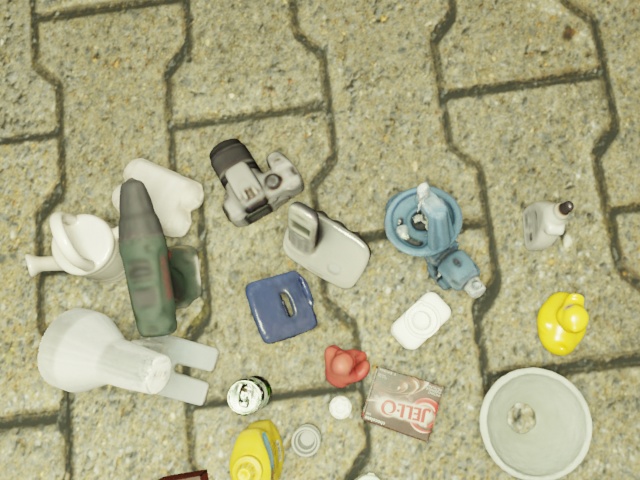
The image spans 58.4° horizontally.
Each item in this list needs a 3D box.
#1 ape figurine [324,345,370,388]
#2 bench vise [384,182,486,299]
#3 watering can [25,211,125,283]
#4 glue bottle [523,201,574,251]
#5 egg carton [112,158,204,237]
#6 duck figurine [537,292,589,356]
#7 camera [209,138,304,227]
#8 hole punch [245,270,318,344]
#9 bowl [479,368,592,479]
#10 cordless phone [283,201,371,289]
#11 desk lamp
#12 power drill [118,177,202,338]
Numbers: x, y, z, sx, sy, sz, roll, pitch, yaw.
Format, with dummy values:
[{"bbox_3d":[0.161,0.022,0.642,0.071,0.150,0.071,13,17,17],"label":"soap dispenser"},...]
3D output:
[{"bbox_3d":[0.038,0.199,0.910,0.077,0.092,0.076,44,85,9],"label":"ape figurine"},{"bbox_3d":[0.190,-0.013,0.876,0.207,0.220,0.121,35,83,8],"label":"bench vise"},{"bbox_3d":[-0.378,0.014,0.912,0.173,0.194,0.101,-44,80,-5],"label":"watering can"},{"bbox_3d":[0.359,-0.032,0.895,0.037,0.173,0.078,0,80,3],"label":"glue bottle"},{"bbox_3d":[-0.279,-0.072,0.986,0.150,0.069,0.107,23,82,7],"label":"egg carton"},{"bbox_3d":[0.393,0.131,0.908,0.077,0.086,0.105,15,81,6],"label":"duck figurine"},{"bbox_3d":[-0.118,-0.113,0.970,0.143,0.101,0.137,-31,80,-3],"label":"camera"},{"bbox_3d":[-0.061,0.107,0.932,0.101,0.091,0.108,-21,79,-1],"label":"hole punch"},{"bbox_3d":[0.325,0.282,0.890,0.167,0.075,0.167,0,80,3],"label":"bowl"},{"bbox_3d":[0.008,0.003,0.900,0.147,0.185,0.094,28,82,8],"label":"cordless phone"},{"bbox_3d":[-0.281,0.183,0.867,0.203,0.213,0.118,13,81,5],"label":"desk lamp"},{"bbox_3d":[-0.251,0.037,0.895,0.075,0.208,0.229,-11,79,1],"label":"power drill"}]
